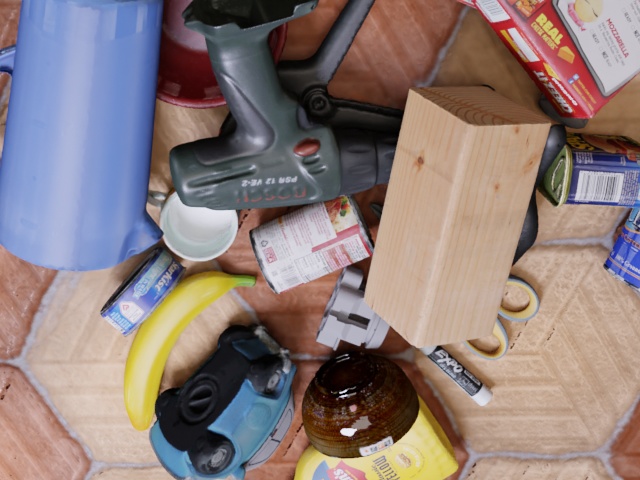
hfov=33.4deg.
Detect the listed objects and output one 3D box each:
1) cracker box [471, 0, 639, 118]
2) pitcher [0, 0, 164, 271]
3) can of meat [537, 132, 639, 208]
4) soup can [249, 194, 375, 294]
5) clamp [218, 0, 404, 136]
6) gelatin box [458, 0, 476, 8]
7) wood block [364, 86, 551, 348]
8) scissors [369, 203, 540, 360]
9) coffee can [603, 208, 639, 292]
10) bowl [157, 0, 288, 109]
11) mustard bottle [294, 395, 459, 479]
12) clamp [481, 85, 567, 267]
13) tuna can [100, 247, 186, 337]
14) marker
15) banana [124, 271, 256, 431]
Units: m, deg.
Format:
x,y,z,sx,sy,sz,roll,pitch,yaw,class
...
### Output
x,y,z,sx,sy,sz,roll,pitch,yaw,class
0.243,-0.233,0.901,0.213,0.072,0.164,-43,104,-4,cracker box
-0.208,-0.108,0.886,0.149,0.145,0.243,-8,126,-33,pitcher
0.245,-0.064,0.958,0.084,0.102,0.057,3,108,-5,can of meat
-0.007,0.001,0.990,0.102,0.068,0.068,-23,105,6,soup can
0.007,-0.123,0.970,0.210,0.036,0.164,-30,111,11,clamp
0.126,-0.245,0.924,0.089,0.030,0.073,13,107,-31,gelatin box
0.114,-0.021,0.928,0.090,0.091,0.206,-6,120,-32,wood block
0.138,0.026,1.027,0.096,0.016,0.201,-30,105,6,scissors
0.336,-0.016,0.972,0.102,0.103,0.140,21,105,-7,coffee can
-0.106,-0.199,0.928,0.162,0.055,0.162,2,117,3,bowl
0.034,0.233,1.064,0.192,0.058,0.096,-31,110,8,mustard bottle
0.167,-0.055,0.975,0.039,0.120,0.171,-6,127,-21,clamp
-0.165,0.047,0.992,0.033,0.086,0.086,42,101,-10,tuna can
0.123,0.119,1.052,0.121,0.020,0.020,42,101,-11,marker
-0.144,0.099,1.033,0.069,0.037,0.198,35,103,-10,banana
